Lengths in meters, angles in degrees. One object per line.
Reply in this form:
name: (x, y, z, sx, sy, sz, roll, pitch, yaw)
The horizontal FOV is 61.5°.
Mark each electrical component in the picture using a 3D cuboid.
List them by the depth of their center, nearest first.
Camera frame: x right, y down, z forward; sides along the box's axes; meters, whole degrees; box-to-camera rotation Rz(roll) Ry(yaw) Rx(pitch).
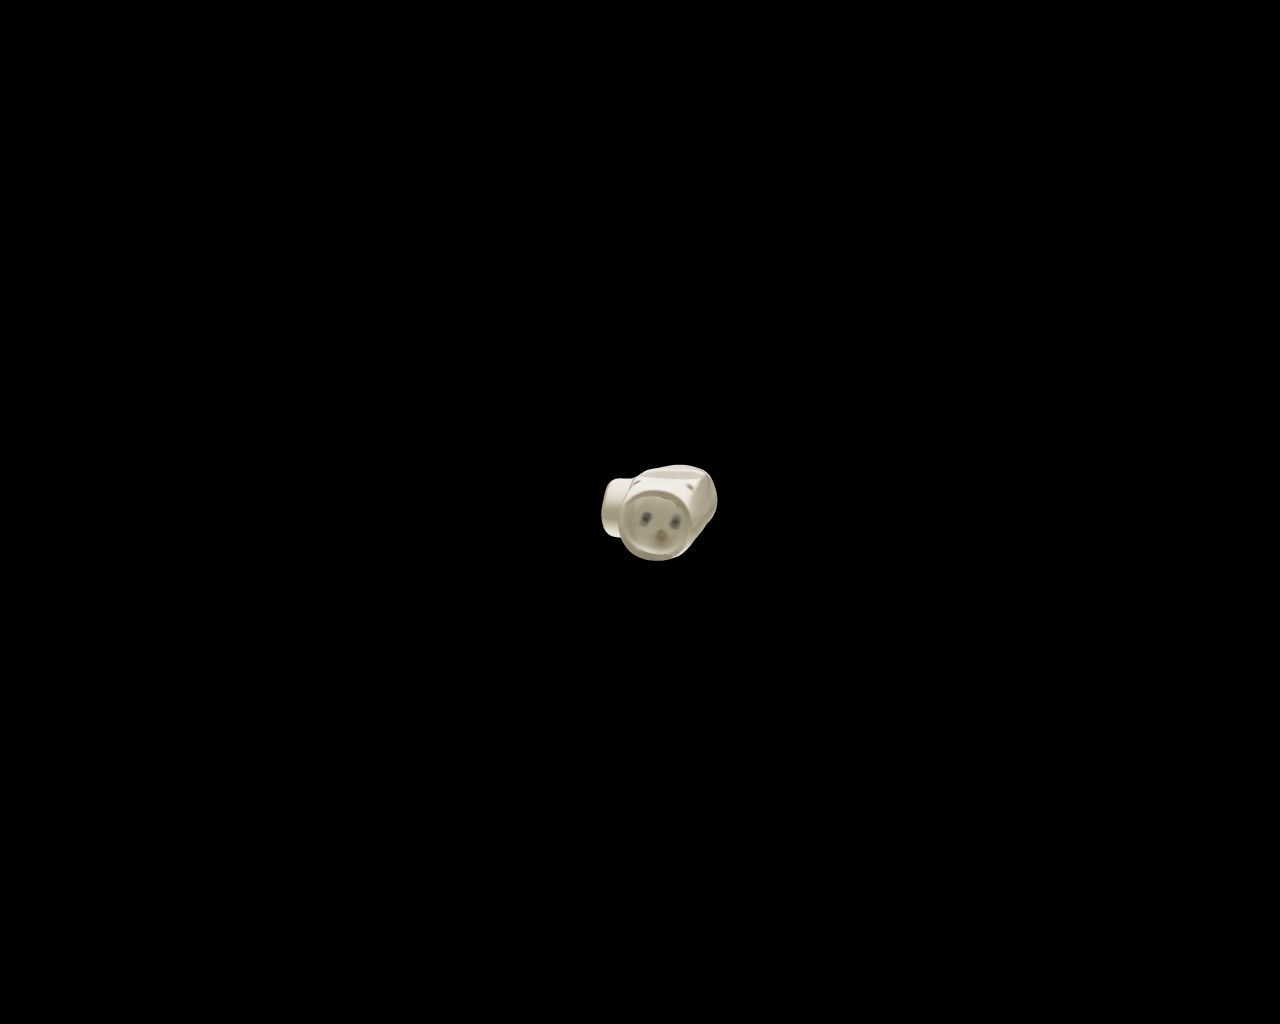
electrical component: (0.001, -0.003, 0.650, 0.079, 0.043, 0.077, 4, 15, 15)
